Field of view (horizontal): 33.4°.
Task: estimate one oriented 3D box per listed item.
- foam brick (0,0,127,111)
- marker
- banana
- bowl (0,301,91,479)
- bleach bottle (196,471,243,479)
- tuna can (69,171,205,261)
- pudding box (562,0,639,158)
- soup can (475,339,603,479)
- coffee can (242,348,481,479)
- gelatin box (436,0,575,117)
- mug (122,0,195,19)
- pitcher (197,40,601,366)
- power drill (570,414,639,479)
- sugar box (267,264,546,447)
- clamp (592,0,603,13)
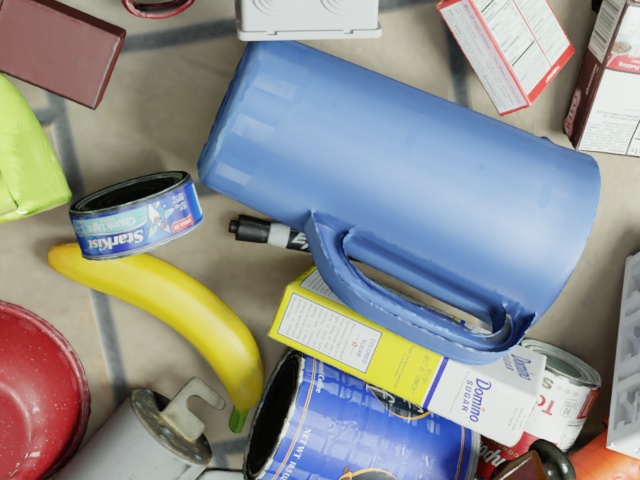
[{"bbox_3d":[-0.171,-0.125,0.689,0.078,0.053,0.051,22,103,-11],"label":"foam brick"},{"bbox_3d":[-0.005,0.001,0.759,0.121,0.020,0.020,10,105,-8],"label":"marker"},{"bbox_3d":[-0.102,0.059,0.758,0.069,0.037,0.197,-42,106,6],"label":"banana"},{"bbox_3d":[-0.247,0.125,0.755,0.162,0.055,0.162,-2,107,-5],"label":"bowl"},{"bbox_3d":[-0.064,0.305,0.822,0.102,0.068,0.251,8,108,-7],"label":"bleach bottle"},{"bbox_3d":[-0.122,-0.017,0.708,0.086,0.086,0.034,-15,106,-1],"label":"tuna can"},{"bbox_3d":[0.226,-0.111,0.725,0.090,0.039,0.114,6,123,-9],"label":"pudding box"},{"bbox_3d":[0.157,0.133,0.787,0.068,0.068,0.102,20,104,-11],"label":"soup can"},{"bbox_3d":[0.028,0.147,0.762,0.140,0.103,0.103,22,103,-11],"label":"coffee can"},{"bbox_3d":[0.123,-0.139,0.704,0.089,0.030,0.073,55,51,-17],"label":"gelatin box"},{"bbox_3d":[-0.104,-0.193,0.662,0.081,0.093,0.117,-11,126,-7],"label":"mug"},{"bbox_3d":[0.046,-0.032,0.693,0.242,0.149,0.145,23,103,-8],"label":"pitcher"},{"bbox_3d":[0.267,0.199,0.808,0.184,0.057,0.187,-29,113,-21],"label":"power drill"},{"bbox_3d":[0.061,0.073,0.720,0.176,0.093,0.048,26,107,9],"label":"sugar box"},{"bbox_3d":[0.215,-0.236,0.701,0.171,0.039,0.120,-33,117,8],"label":"clamp"}]
